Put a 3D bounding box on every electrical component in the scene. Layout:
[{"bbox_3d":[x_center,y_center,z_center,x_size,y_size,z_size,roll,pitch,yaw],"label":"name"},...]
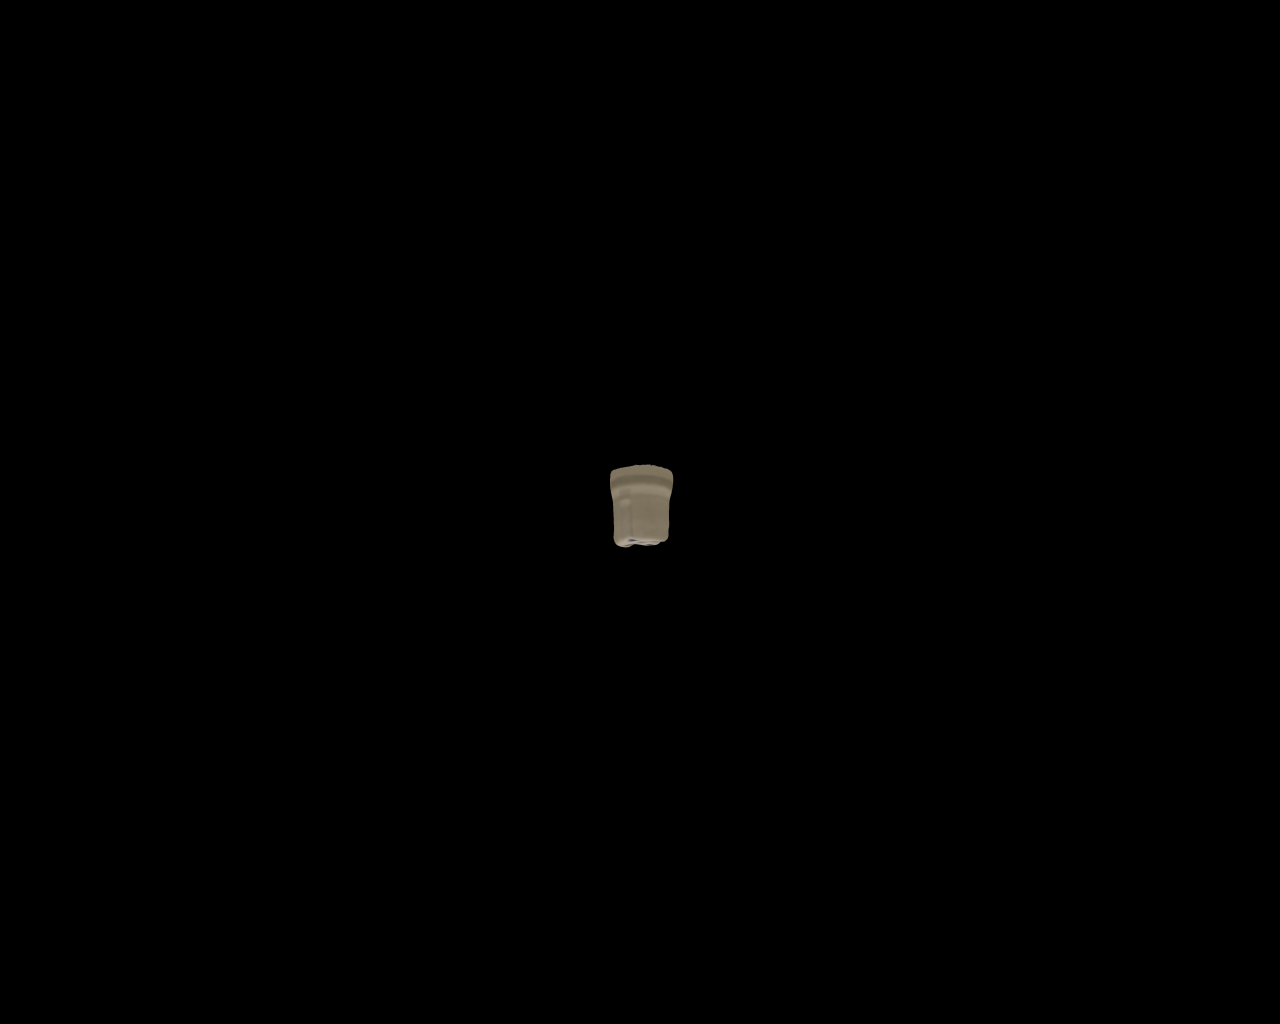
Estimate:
[{"bbox_3d":[0.001,-0.003,0.650,0.040,0.046,0.040,0,-15,0],"label":"electrical component"}]
